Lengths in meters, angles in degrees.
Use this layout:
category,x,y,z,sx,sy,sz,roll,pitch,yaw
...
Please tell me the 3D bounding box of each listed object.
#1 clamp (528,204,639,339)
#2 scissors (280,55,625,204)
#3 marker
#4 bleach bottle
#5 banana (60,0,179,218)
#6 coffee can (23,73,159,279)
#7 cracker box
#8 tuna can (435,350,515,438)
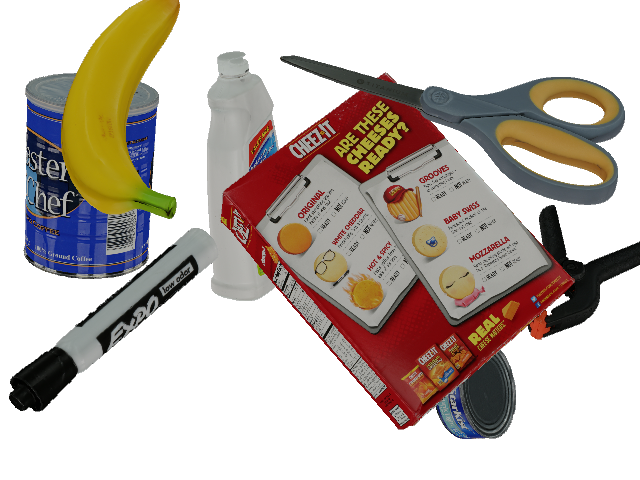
category,x,y,z,sx,sy,sz,roll,pitch,yaw
clamp,0.249,0.030,1.101,0.120,0.039,0.171,27,50,31
scissors,0.084,-0.084,0.606,0.202,0.016,0.096,32,56,23
marker,-0.090,0.034,0.474,0.020,0.020,0.121,0,33,44
bleach bottle,-0.082,-0.069,1.117,0.068,0.251,0.102,10,29,30
banana,-0.120,-0.082,0.647,0.069,0.198,0.037,-1,-39,-6
coffee can,-0.185,-0.054,0.859,0.103,0.140,0.103,6,22,-3
cracker box,0.054,0.008,0.797,0.164,0.214,0.072,-38,-10,-19
tuna can,0.138,0.135,0.955,0.034,0.086,0.085,-12,-8,41
